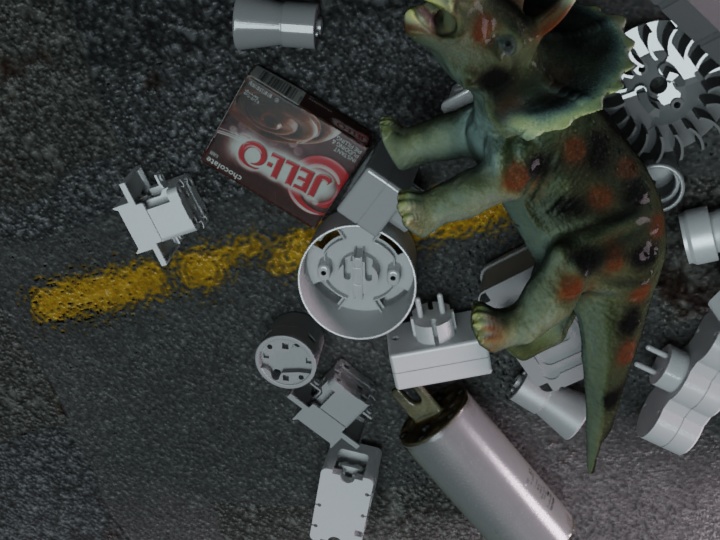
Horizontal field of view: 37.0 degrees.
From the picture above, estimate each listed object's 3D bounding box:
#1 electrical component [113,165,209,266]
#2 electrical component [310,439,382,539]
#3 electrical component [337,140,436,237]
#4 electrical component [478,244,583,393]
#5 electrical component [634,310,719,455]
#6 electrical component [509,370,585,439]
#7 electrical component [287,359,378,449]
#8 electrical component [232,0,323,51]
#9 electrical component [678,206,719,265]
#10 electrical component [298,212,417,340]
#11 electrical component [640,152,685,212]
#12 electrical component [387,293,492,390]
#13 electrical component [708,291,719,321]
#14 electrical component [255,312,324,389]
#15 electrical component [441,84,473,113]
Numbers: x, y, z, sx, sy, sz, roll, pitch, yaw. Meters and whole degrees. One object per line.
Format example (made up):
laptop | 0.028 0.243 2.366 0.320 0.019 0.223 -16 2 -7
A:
electrical component | -0.169 -0.050 0.924 0.064 0.042 0.081 -16 114 18
electrical component | -0.013 0.210 1.022 0.050 0.055 0.089 13 120 5
electrical component | 0.031 -0.056 0.863 0.077 0.065 0.047 34 119 -7
electrical component | 0.157 0.034 0.889 0.078 0.057 0.113 -28 109 24
electrical component | 0.267 0.086 0.896 0.074 0.052 0.138 25 120 -2
electrical component | 0.164 0.113 0.940 0.065 0.044 0.044 31 120 0
electrical component | -0.022 0.119 0.984 0.081 0.042 0.063 37 116 -10
electrical component | -0.062 -0.189 0.827 0.065 0.044 0.044 5 119 4
electrical component | 0.280 -0.030 0.835 0.055 0.045 0.045 -13 114 19
electrical component | 0.000 0.000 0.899 0.099 0.064 0.099 5 126 7
electrical component | 0.227 -0.071 0.823 0.040 0.046 0.040 5 119 10
electrical component | 0.064 0.052 0.913 0.083 0.047 0.075 -11 122 4
electrical component | 0.360 -0.012 0.791 0.105 0.060 0.186 15 126 -34
electrical component | -0.061 0.070 0.962 0.055 0.047 0.055 5 119 10
electrical component | 0.123 -0.119 0.819 0.100 0.048 0.099 -28 109 24
